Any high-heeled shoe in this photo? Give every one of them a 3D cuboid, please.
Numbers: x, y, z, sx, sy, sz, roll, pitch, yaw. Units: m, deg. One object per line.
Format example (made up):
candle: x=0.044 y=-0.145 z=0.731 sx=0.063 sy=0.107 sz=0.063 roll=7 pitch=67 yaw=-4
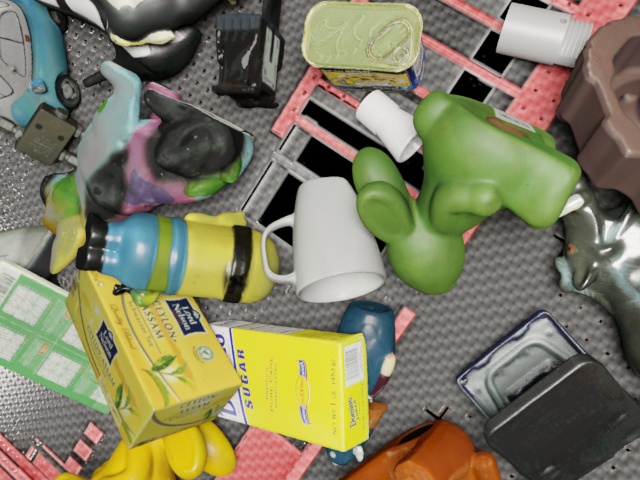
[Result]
high-heeled shoe: x=-0.229 y=-0.277 z=0.572 sx=0.145 sy=0.086 sz=0.248 roll=-24 pitch=89 yaw=11

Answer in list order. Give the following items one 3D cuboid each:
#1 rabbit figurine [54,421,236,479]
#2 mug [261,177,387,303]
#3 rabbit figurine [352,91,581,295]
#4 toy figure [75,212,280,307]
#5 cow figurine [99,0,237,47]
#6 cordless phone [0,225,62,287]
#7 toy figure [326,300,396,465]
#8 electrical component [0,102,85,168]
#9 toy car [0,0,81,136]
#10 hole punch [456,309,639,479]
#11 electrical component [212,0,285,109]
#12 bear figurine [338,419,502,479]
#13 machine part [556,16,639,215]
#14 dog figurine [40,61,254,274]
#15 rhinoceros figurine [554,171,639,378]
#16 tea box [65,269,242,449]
rabbit figurine: x=-0.174 y=0.211 z=0.540 sx=0.163 sy=0.121 sz=0.173 roll=0 pitch=70 yaw=22
mug: x=-0.001 y=-0.002 z=0.502 sx=0.110 sy=0.080 sz=0.107 roll=-7 pitch=66 yaw=-4
rabbit figurine: x=0.104 y=-0.025 z=0.453 sx=0.159 sy=0.121 sz=0.170 roll=18 pitch=119 yaw=-11
toy figure: x=-0.126 y=0.020 z=0.502 sx=0.082 sy=0.180 sz=0.089 roll=-63 pitch=36 yaw=27
cow figurine: x=-0.128 y=-0.244 z=0.511 sx=0.167 sy=0.068 sz=0.098 roll=-15 pitch=101 yaw=-7
cordless phone: x=-0.369 y=-0.020 z=0.609 sx=0.147 sy=0.088 sz=0.184 roll=-8 pitch=84 yaw=15
toy figure: x=0.037 y=0.137 z=0.508 sx=0.058 sy=0.064 sz=0.154 roll=6 pitch=98 yaw=-23
electrical component: x=-0.297 y=-0.117 z=0.587 sx=0.063 sy=0.094 sz=0.021 roll=-47 pitch=37 yaw=19
toy car: x=-0.340 y=-0.199 z=0.589 sx=0.109 sy=0.103 sz=0.161 roll=-3 pitch=91 yaw=14
hole punch: x=0.195 y=0.137 z=0.461 sx=0.142 sy=0.092 sz=0.115 roll=-43 pitch=110 yaw=8
electrical component: x=-0.067 y=-0.194 z=0.529 sx=0.048 sy=0.075 sz=0.119 roll=4 pitch=95 yaw=15
bear figurine: x=0.116 y=0.262 z=0.455 sx=0.120 sy=0.132 sz=0.196 roll=-35 pitch=76 yaw=38
machine part: x=0.277 y=-0.094 z=0.409 sx=0.179 sy=0.056 sz=0.179 roll=0 pitch=64 yaw=-1
dog figurine: x=-0.189 y=-0.050 z=0.549 sx=0.192 sy=0.108 sz=0.219 roll=31 pitch=102 yaw=10
rhinoceros figurine: x=0.259 y=0.026 z=0.446 sx=0.112 sy=0.073 sz=0.190 roll=-29 pitch=84 yaw=24
tea box: x=-0.163 y=0.097 z=0.514 sx=0.170 sy=0.098 sz=0.068 roll=51 pitch=123 yaw=26
